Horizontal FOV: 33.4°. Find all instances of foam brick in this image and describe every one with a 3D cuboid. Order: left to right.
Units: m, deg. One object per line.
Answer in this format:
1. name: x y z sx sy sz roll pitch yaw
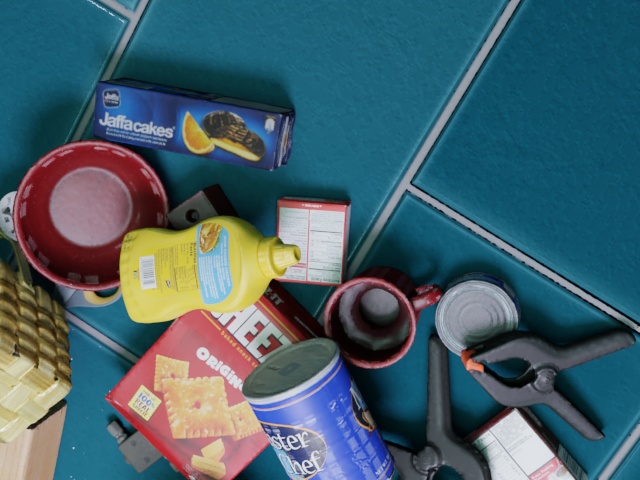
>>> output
1. foam brick: -0.114 -0.011 1.123 0.053 0.051 0.078 -33 92 18

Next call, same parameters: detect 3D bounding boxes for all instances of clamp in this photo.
1. clamp: 0.103 0.225 1.093 0.165 0.036 0.210 -34 70 18
2. clamp: 0.223 0.142 1.060 0.171 0.039 0.120 3 100 -4

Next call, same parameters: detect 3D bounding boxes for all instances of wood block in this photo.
1. wood block: -0.365 0.281 1.224 0.090 0.090 0.206 16 104 10

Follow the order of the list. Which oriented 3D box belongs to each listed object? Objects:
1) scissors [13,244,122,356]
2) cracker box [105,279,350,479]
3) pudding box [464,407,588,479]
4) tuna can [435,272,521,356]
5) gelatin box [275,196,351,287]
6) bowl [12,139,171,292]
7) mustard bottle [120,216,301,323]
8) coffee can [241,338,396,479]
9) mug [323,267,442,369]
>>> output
1. scissors: -0.284 0.083 1.203 0.096 0.016 0.202 29 106 7
2. cracker box: -0.099 0.148 1.140 0.164 0.072 0.214 45 107 2
3. pudding box: 0.205 0.233 1.099 0.090 0.039 0.113 -41 86 20
4. tuna can: 0.160 0.078 1.081 0.086 0.033 0.086 3 101 13
5. gelatin box: -0.007 0.002 1.111 0.073 0.030 0.089 5 102 12
6. bowl: -0.242 -0.030 1.132 0.162 0.055 0.162 -3 103 -13
7. mustard bottle: -0.107 0.026 1.061 0.192 0.058 0.096 -9 81 26
8. coffee can: 0.000 0.181 1.040 0.103 0.102 0.140 -21 107 17
9. mug: 0.068 0.069 1.078 0.117 0.081 0.093 -24 95 18
